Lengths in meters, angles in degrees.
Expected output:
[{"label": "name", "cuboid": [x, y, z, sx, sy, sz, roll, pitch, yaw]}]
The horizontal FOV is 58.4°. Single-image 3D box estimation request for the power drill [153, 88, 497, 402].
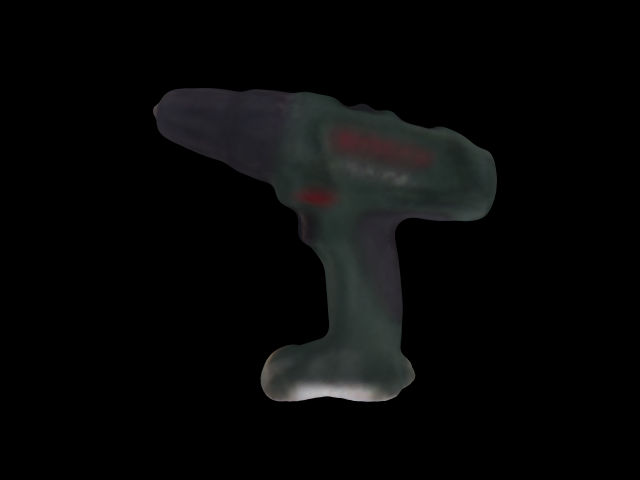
[{"label": "power drill", "cuboid": [0.004, 0.001, 0.400, 0.229, 0.208, 0.075, -1, 11, -2]}]
